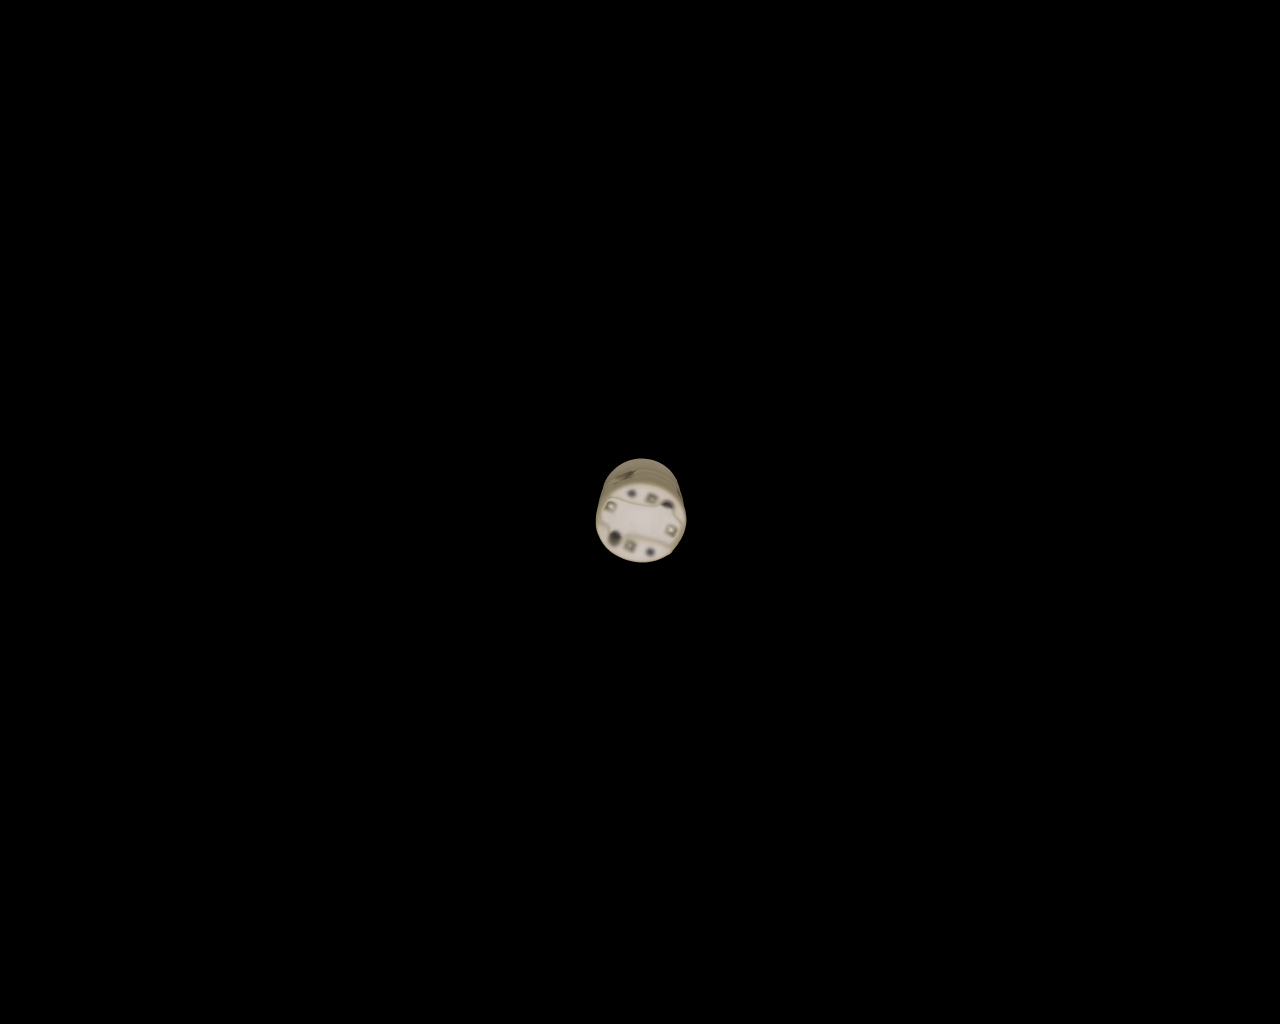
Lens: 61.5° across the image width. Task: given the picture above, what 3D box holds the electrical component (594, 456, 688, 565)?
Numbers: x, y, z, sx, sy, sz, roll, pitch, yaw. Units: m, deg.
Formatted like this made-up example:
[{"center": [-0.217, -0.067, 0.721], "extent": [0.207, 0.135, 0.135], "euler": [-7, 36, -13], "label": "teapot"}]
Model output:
[{"center": [0.001, -0.003, 0.650], "extent": [0.055, 0.055, 0.047], "euler": [0, 24, 0], "label": "electrical component"}]
